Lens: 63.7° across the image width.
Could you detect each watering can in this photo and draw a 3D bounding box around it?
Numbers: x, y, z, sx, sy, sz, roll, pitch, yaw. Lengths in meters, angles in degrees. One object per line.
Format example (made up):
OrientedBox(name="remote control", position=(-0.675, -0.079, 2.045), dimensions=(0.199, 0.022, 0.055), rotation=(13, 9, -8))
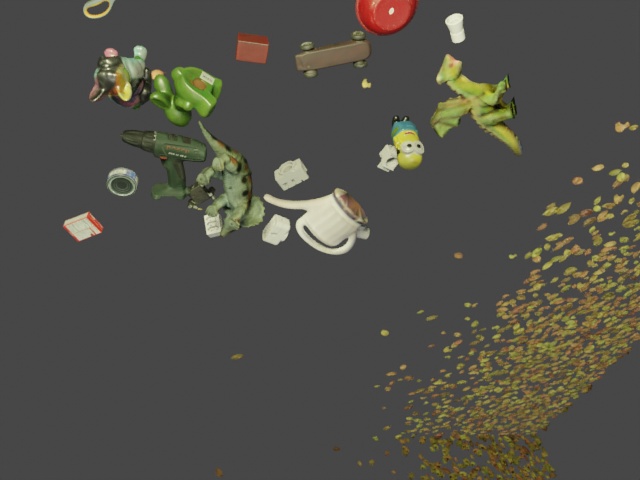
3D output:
OrientedBox(name="watering can", position=(0.005, -0.084, 1.666), dimensions=(0.222, 0.106, 0.343), rotation=(-39, 118, 21))

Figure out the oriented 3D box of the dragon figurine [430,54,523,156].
OrientedBox(name="dragon figurine", position=(0.448, -0.368, 1.513), dimensions=(0.242, 0.125, 0.402), rotation=(-10, 135, 23))
